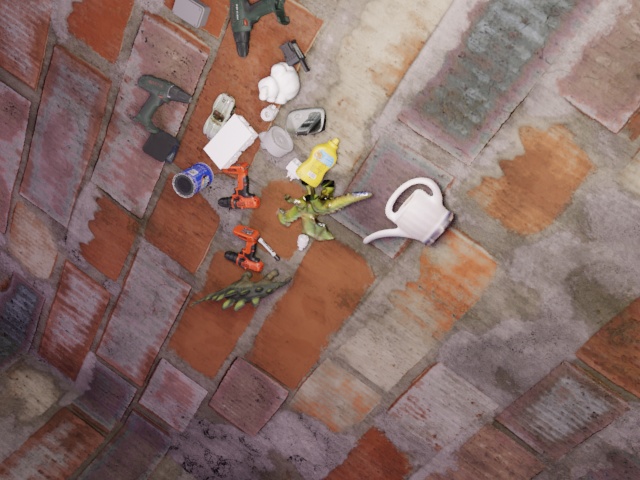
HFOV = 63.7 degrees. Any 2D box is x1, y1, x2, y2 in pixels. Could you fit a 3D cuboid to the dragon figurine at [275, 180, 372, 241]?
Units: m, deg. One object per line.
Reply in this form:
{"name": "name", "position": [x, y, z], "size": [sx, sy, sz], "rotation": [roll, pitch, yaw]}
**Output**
{"name": "dragon figurine", "position": [0.006, -0.098, 1.954], "size": [0.411, 0.125, 0.237], "rotation": [7, 133, 21]}

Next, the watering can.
{"name": "watering can", "position": [0.321, -0.061, 1.820], "size": [0.224, 0.106, 0.341], "rotation": [37, 120, 1]}

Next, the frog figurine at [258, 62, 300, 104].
{"name": "frog figurine", "position": [-0.141, -0.533, 1.761], "size": [0.123, 0.162, 0.135], "rotation": [16, 118, 13]}
